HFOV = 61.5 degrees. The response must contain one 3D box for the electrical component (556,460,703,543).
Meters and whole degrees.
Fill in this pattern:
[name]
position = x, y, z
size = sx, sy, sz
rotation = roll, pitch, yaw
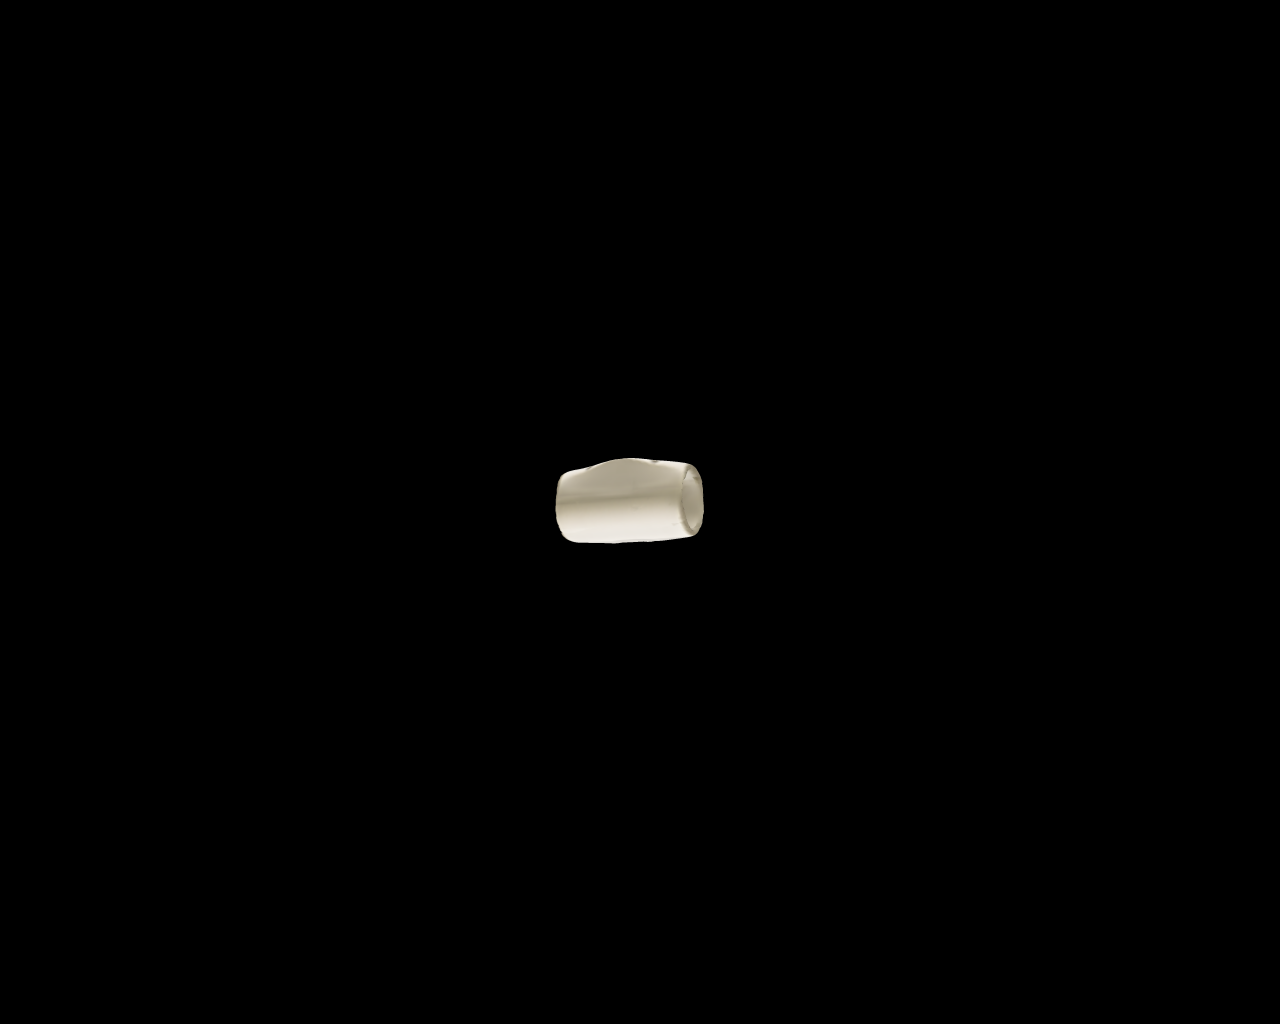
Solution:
[electrical component]
position = 0.001, -0.003, 0.650
size = 0.077, 0.043, 0.079
rotation = -4, -11, 20
